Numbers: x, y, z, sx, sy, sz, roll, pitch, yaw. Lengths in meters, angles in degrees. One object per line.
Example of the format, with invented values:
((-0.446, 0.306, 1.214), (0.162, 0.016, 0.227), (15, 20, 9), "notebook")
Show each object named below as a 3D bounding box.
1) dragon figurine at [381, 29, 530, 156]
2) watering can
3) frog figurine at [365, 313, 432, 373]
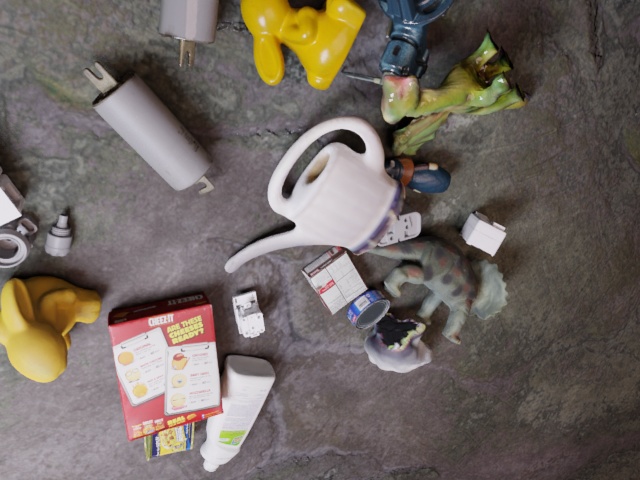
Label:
((0.226, -0.224, 0.891), (0.240, 0.124, 0.410), (-30, 163, 27), "dragon figurine")
((0.003, -0.045, 0.884), (0.223, 0.106, 0.343), (29, 109, -21), "watering can")
((0.169, 0.240, 1.088), (0.137, 0.126, 0.156), (-6, 131, 15), "frog figurine")
